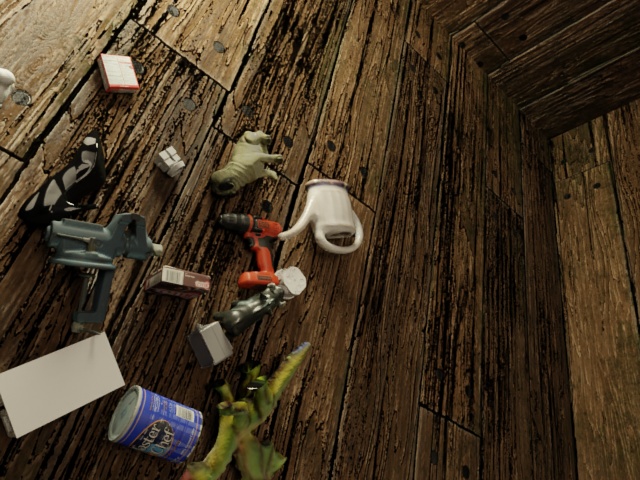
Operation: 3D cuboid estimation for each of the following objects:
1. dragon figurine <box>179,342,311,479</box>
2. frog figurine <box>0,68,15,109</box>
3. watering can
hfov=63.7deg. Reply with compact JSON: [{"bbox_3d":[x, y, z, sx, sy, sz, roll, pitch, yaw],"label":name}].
[{"bbox_3d":[-0.136,0.407,1.138,0.414,0.122,0.241,-18,101,-44],"label":"dragon figurine"},{"bbox_3d":[-0.635,-0.283,0.936,0.139,0.157,0.123,-26,89,-46],"label":"frog figurine"},{"bbox_3d":[0.004,-0.074,1.462,0.347,0.103,0.228,9,64,-46],"label":"watering can"}]
